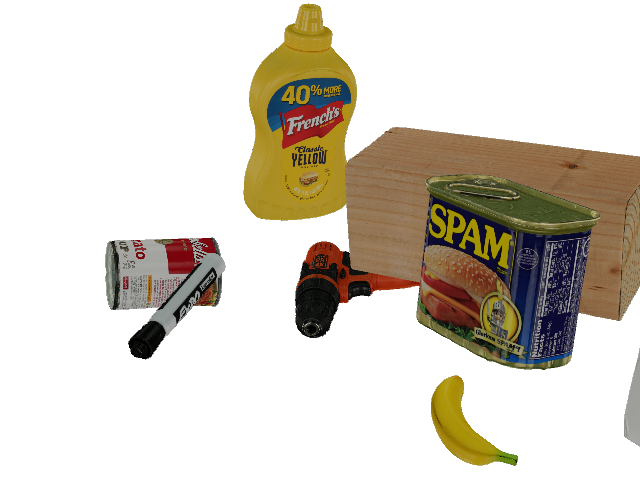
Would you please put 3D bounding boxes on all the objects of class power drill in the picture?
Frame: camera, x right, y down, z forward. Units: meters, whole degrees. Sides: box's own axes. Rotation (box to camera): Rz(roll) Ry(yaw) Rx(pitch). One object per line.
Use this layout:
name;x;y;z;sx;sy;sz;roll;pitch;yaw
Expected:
power drill;0.065;0.056;1.241;0.187;0.057;0.184;1;28;5

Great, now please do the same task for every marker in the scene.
marker;-0.103;0.046;0.771;0.020;0.020;0.121;0;29;25

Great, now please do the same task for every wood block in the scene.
wood block;0.130;-0.018;0.783;0.206;0.090;0.090;10;29;28

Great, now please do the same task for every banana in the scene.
banana;0.167;0.217;1.280;0.069;0.037;0.198;10;20;-17

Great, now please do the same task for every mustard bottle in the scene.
mustard bottle;-0.016;-0.114;0.946;0.096;0.192;0.058;-6;30;-20

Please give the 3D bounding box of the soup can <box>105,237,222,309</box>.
soup can;-0.152;0.032;1.030;0.102;0.068;0.069;-1;0;-19

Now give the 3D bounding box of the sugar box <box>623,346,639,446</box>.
sugar box;0.291;0.131;0.719;0.048;0.093;0.176;-15;29;-37

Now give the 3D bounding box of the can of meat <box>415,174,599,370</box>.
can of meat;0.099;0.016;0.591;0.057;0.084;0.102;-6;20;-32
